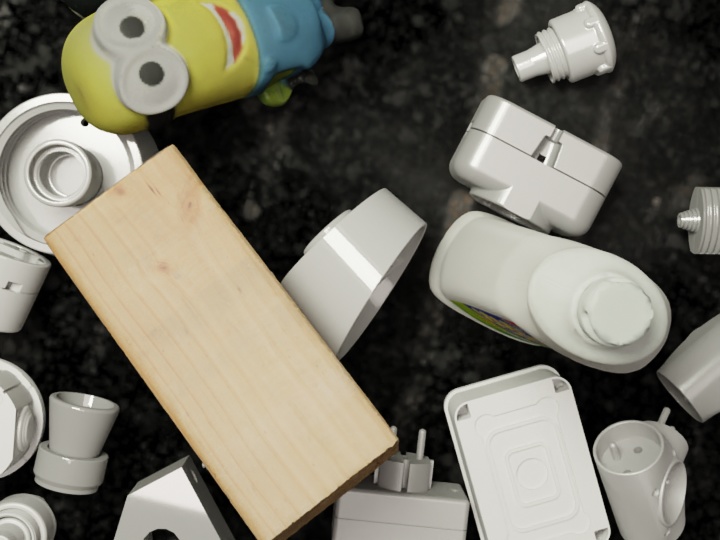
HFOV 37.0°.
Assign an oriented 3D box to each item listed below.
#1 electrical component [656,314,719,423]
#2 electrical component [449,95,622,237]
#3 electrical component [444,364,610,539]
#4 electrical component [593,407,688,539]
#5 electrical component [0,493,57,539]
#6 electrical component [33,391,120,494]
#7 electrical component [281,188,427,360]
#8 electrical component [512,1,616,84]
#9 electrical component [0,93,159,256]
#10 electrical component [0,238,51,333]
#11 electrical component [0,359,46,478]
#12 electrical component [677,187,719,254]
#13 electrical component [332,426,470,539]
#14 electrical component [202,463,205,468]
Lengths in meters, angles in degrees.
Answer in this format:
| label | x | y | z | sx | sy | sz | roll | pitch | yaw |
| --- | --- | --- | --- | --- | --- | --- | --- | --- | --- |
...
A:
| label | x | y | z | sx | sy | sz | roll | pitch | yaw |
| --- | --- | --- | --- | --- | --- | --- | --- | --- | --- |
| electrical component | 0.247 | 0.071 | 0.695 | 0.077 | 0.044 | 0.079 | -40 | 93 | 0 |
| electrical component | 0.108 | -0.061 | 0.682 | 0.095 | 0.053 | 0.059 | 27 | 91 | -2 |
| electrical component | 0.105 | 0.124 | 0.687 | 0.078 | 0.057 | 0.113 | -16 | 92 | -1 |
| electrical component | 0.186 | 0.124 | 0.689 | 0.079 | 0.044 | 0.077 | -54 | 134 | -34 |
| electrical component | -0.219 | 0.167 | 0.677 | 0.043 | 0.062 | 0.043 | 0 | 92 | -1 |
| electrical component | -0.181 | 0.110 | 0.685 | 0.045 | 0.045 | 0.055 | 13 | 92 | -2 |
| electrical component | 0.000 | 0.000 | 0.661 | 0.099 | 0.099 | 0.064 | -43 | 87 | 0 |
| electrical component | 0.129 | -0.139 | 0.685 | 0.062 | 0.048 | 0.048 | -21 | 92 | 6 |
| electrical component | -0.181 | -0.059 | 0.671 | 0.108 | 0.060 | 0.108 | 0 | 92 | -1 |
| electrical component | -0.229 | 0.008 | 0.676 | 0.055 | 0.055 | 0.047 | 23 | 95 | -2 |
| electrical component | -0.245 | 0.097 | 0.680 | 0.080 | 0.051 | 0.080 | 0 | 92 | -1 |
| electrical component | 0.246 | -0.031 | 0.692 | 0.081 | 0.043 | 0.043 | 1 | 92 | -1 |
| electrical component | 0.027 | 0.138 | 0.690 | 0.083 | 0.047 | 0.075 | 6 | 92 | -2 |
| electrical component | -0.055 | 0.103 | 0.680 | 0.096 | 0.061 | 0.061 | -13 | 92 | -1 |
